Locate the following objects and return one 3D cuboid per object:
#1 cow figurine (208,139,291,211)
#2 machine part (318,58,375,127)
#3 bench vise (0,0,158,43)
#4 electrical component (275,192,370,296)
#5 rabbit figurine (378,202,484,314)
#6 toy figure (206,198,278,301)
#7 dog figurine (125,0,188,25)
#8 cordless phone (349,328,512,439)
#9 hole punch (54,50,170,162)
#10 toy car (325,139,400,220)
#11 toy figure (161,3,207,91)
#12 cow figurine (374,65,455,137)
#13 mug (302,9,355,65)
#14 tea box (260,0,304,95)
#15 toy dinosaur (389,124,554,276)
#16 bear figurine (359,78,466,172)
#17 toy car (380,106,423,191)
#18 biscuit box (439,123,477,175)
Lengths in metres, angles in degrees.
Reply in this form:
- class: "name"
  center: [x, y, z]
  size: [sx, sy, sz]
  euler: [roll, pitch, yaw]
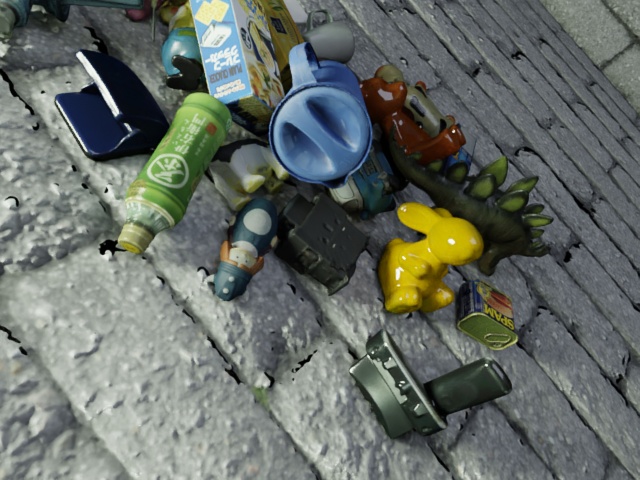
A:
- class: "cow figurine"
  center: [-0.089, -0.115, 0.787]
  size: [0.098, 0.068, 0.167]
  euler: [47, 41, 8]
- class: "machine part"
  center: [0.026, -0.259, 0.989]
  size: [0.179, 0.056, 0.179]
  euler: [22, 47, -26]
- class: "bench vise"
  center: [-0.332, -0.330, 0.694]
  size: [0.241, 0.128, 0.224]
  euler: [1, 38, -17]
- class: "electrical component"
  center: [-0.002, -0.002, 0.778]
  size: [0.134, 0.058, 0.115]
  euler: [39, 41, -9]
- class: "rabbit figurine"
  center: [0.177, 0.019, 0.821]
  size: [0.122, 0.173, 0.162]
  euler: [11, 58, -28]
- class: "toy figure"
  center: [-0.098, 0.010, 0.695]
  size: [0.064, 0.057, 0.154]
  euler: [6, 47, 12]
- class: "dog figurine"
  center: [-0.223, -0.436, 0.803]
  size: [0.191, 0.219, 0.108]
  euler: [-17, 75, -44]
- class: "cordless phone"
  center: [0.136, 0.163, 0.673]
  size: [0.089, 0.184, 0.146]
  euler: [-24, 76, -41]
- class: "hole punch"
  center: [-0.253, -0.173, 0.682]
  size: [0.116, 0.092, 0.142]
  euler: [-24, 73, -49]
- class: "toy car"
  center: [0.061, -0.086, 0.850]
  size: [0.103, 0.161, 0.109]
  euler: [-25, 83, -1]
- class: "toy figure"
  center: [-0.193, -0.291, 0.822]
  size: [0.089, 0.082, 0.180]
  euler: [38, 32, -39]
- class: "cow figurine"
  center: [0.182, -0.277, 1.110]
  size: [0.195, 0.085, 0.127]
  euler: [49, 41, -4]
- class: "mug"
  center: [0.003, -0.385, 1.034]
  size: [0.107, 0.081, 0.109]
  euler: [-29, 117, -39]
- class: "tea box"
  center: [-0.085, -0.330, 0.923]
  size: [0.068, 0.098, 0.169]
  euler: [-6, 65, -42]
- class: "toy dinosaur"
  center: [0.265, -0.056, 0.928]
  size: [0.471, 0.198, 0.105]
  euler: [20, 46, -29]
- class: "bear figurine"
  center: [0.147, -0.213, 0.929]
  size: [0.195, 0.132, 0.120]
  euler: [61, 27, -1]
- class: "toy car"
  center: [0.136, -0.176, 1.012]
  size: [0.089, 0.053, 0.202]
  euler: [30, 57, -21]
- class: "biscuit box"
  center: [0.270, -0.157, 1.104]
  size: [0.059, 0.063, 0.203]
  euler: [38, 44, -11]
